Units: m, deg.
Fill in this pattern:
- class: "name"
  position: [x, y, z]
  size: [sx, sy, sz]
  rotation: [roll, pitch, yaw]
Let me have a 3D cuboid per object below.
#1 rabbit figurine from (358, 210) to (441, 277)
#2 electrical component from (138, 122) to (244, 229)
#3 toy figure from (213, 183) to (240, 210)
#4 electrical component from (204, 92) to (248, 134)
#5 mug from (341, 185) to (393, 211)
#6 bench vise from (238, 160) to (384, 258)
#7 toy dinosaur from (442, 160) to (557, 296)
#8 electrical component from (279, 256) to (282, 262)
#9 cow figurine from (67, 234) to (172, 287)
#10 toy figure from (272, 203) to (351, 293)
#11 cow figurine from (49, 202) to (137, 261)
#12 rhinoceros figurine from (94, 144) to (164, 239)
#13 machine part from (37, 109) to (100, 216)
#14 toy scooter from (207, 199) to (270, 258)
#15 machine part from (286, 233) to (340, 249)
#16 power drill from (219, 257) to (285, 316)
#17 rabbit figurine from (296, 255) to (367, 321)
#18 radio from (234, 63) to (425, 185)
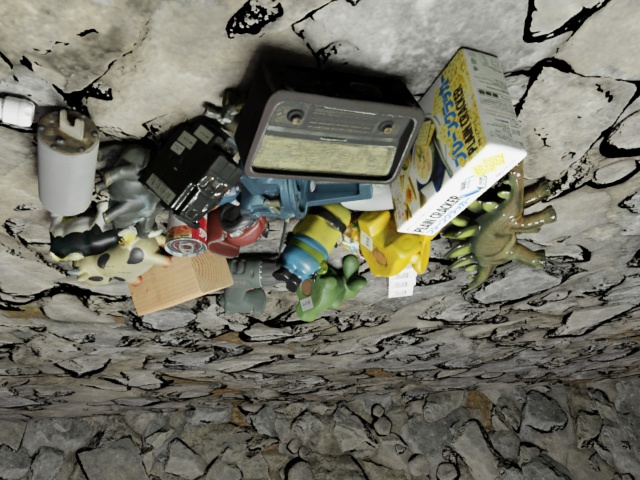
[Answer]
- class: "rabbit figurine"
  position: [0.167, -0.005, 0.987]
  size: [0.173, 0.122, 0.162]
  rotation: [-39, 141, -22]
- class: "electrical component"
  position: [-0.175, -0.099, 0.754]
  size: [0.134, 0.115, 0.058]
  rotation: [-50, 146, 1]
- class: "toy figure"
  position: [-0.177, -0.075, 0.825]
  size: [0.155, 0.058, 0.064]
  rotation: [9, 150, 52]
- class: "electrical component"
  position: [-0.097, -0.166, 0.735]
  size: [0.102, 0.045, 0.078]
  rotation: [20, 142, -40]
- class: "mug"
  position: [0.091, -0.086, 0.902]
  size: [0.107, 0.080, 0.109]
  rotation: [-8, 171, 28]
- class: "bench vise"
  position: [-0.018, -0.078, 0.840]
  size: [0.241, 0.129, 0.223]
  rotation: [-2, 152, 10]
- class: "toy dinosaur"
  position: [0.348, 0.000, 1.083]
  size: [0.199, 0.105, 0.470]
  rotation: [-2, 145, 11]
- class: "electrical component"
  position: [-0.052, 0.045, 1.181]
  size: [0.094, 0.021, 0.063]
  rotation: [-27, 146, 34]
- class: "cow figurine"
  position: [-0.395, 0.038, 1.038]
  size: [0.195, 0.085, 0.127]
  rotation: [-27, 142, 28]
- class: "toy figure"
  position: [-0.009, 0.005, 0.951]
  size: [0.089, 0.180, 0.082]
  rotation: [1, 140, 50]
- class: "cow figurine"
  position: [-0.381, -0.011, 0.932]
  size: [0.167, 0.098, 0.068]
  rotation: [-5, 146, 0]
- class: "rhinoceros figurine"
  position: [-0.291, -0.074, 0.843]
  size: [0.112, 0.073, 0.190]
  rotation: [-17, 147, -25]
- class: "machine part"
  position: [-0.364, -0.106, 0.772]
  size: [0.079, 0.079, 0.243]
  rotation: [8, 151, -23]
- class: "toy scooter"
  position: [-0.163, -0.012, 0.995]
  size: [0.184, 0.075, 0.135]
  rotation: [-15, 152, 25]
- class: "machine part"
  position: [-0.002, -0.003, 1.081]
  size: [0.139, 0.039, 0.084]
  rotation: [-11, 161, 8]
- class: "power drill"
  position: [-0.157, 0.104, 1.205]
  size: [0.232, 0.086, 0.207]
  rotation: [3, 157, -4]
- class: "rabbit figurine"
  position: [0.034, 0.096, 1.234]
  size: [0.170, 0.121, 0.159]
  rotation: [-3, 152, -47]
- class: "radio"
  position: [0.015, -0.147, 0.703]
  size: [0.229, 0.073, 0.131]
  rotation: [-1, 137, -27]
